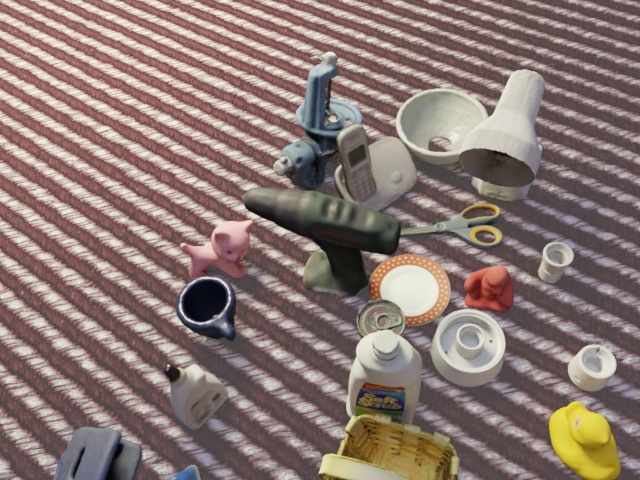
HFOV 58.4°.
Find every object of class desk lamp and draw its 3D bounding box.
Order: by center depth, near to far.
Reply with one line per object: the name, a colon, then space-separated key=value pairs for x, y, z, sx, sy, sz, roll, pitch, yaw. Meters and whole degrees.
desk lamp: x=0.306 y=-0.155 z=0.938 sx=0.117 sy=0.214 sz=0.203 roll=19 pitch=62 yaw=18

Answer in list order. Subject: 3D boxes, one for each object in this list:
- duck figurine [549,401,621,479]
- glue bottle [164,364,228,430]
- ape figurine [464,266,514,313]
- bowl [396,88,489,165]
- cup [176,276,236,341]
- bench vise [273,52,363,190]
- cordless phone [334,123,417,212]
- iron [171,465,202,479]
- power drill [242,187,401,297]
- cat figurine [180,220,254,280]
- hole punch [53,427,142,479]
duck figurine: x=0.351 y=0.258 z=0.744 sx=0.077 sy=0.086 sz=0.104 roll=-24 pitch=58 yaw=-8
glue bottle: x=-0.181 y=0.206 z=0.792 sx=0.037 sy=0.173 sz=0.078 roll=36 pitch=68 yaw=26
ape figurine: x=0.264 y=0.069 z=0.873 sx=0.076 sy=0.092 sz=0.077 roll=-32 pitch=59 yaw=-13
bowl: x=0.223 y=-0.196 z=1.058 sx=0.167 sy=0.075 sz=0.167 roll=-3 pitch=57 yaw=5
cup: x=-0.159 y=0.123 z=0.889 sx=0.092 sy=0.095 sz=0.117 roll=-37 pitch=61 yaw=-16
bench vise: x=0.002 y=-0.201 z=1.002 sx=0.121 sy=0.220 sz=0.207 roll=15 pitch=61 yaw=16
cordless phone: x=0.091 y=-0.138 z=0.971 sx=0.148 sy=0.185 sz=0.094 roll=-36 pitch=60 yaw=-15
iron: x=-0.215 y=0.394 z=0.695 sx=0.118 sy=0.142 sz=0.258 roll=7 pitch=59 yaw=12
power drill: x=0.008 y=0.003 z=0.877 sx=0.229 sy=0.209 sz=0.075 roll=7 pitch=59 yaw=12
cat figurine: x=-0.166 y=0.011 z=0.948 sx=0.127 sy=0.118 sz=0.067 roll=-9 pitch=57 yaw=1
hole punch: x=-0.317 y=0.316 z=0.787 sx=0.101 sy=0.091 sz=0.108 roll=5 pitch=58 yaw=11
